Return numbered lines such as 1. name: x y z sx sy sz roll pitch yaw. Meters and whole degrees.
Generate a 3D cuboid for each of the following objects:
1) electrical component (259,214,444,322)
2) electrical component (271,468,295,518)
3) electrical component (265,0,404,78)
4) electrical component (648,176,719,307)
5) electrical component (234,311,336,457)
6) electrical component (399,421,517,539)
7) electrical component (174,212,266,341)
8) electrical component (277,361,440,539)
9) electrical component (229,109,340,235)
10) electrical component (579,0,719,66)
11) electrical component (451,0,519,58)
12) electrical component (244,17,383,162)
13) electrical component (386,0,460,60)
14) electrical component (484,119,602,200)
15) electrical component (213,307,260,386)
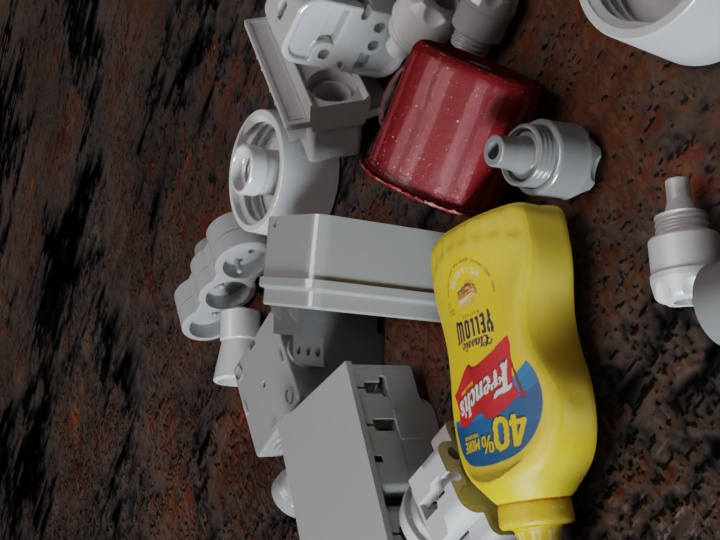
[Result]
1. electrical component: 0.000 0.000 0.696 0.078 0.113 0.057 2 85 59
2. electrical component: -0.040 0.159 0.815 0.046 0.040 0.040 -54 43 33
3. electrical component: -0.015 -0.179 0.757 0.053 0.095 0.059 -57 42 38
4. electrical component: 0.156 -0.015 0.518 0.035 0.035 0.061 -24 64 56
5. electrical component: -0.055 0.089 0.837 0.099 0.048 0.099 -56 43 40
6. electrical component: 0.059 0.138 0.637 0.057 0.058 0.078 -56 42 35
7. electrical component: -0.126 -0.006 0.961 0.138 0.052 0.073 -56 42 40
8. electrical component: 0.011 0.167 0.708 0.105 0.060 0.186 -47 49 46
9. electrical component: -0.069 -0.078 0.868 0.108 0.060 0.108 -11 77 58
10. electrical component: 0.150 -0.157 0.517 0.108 0.060 0.108 -11 77 58
11. electrical component: 0.073 -0.149 0.669 0.035 0.035 0.061 61 138 42
12. electrical component: -0.034 -0.144 0.814 0.063 0.079 0.121 97 157 -50
13. electrical component: 0.040 -0.164 0.716 0.062 0.043 0.043 -39 54 52
14. electrical component: 0.098 -0.062 0.591 0.043 0.062 0.043 -12 76 58
15. electrical component: -0.104 0.065 0.929 0.044 0.044 0.065 -26 60 55
